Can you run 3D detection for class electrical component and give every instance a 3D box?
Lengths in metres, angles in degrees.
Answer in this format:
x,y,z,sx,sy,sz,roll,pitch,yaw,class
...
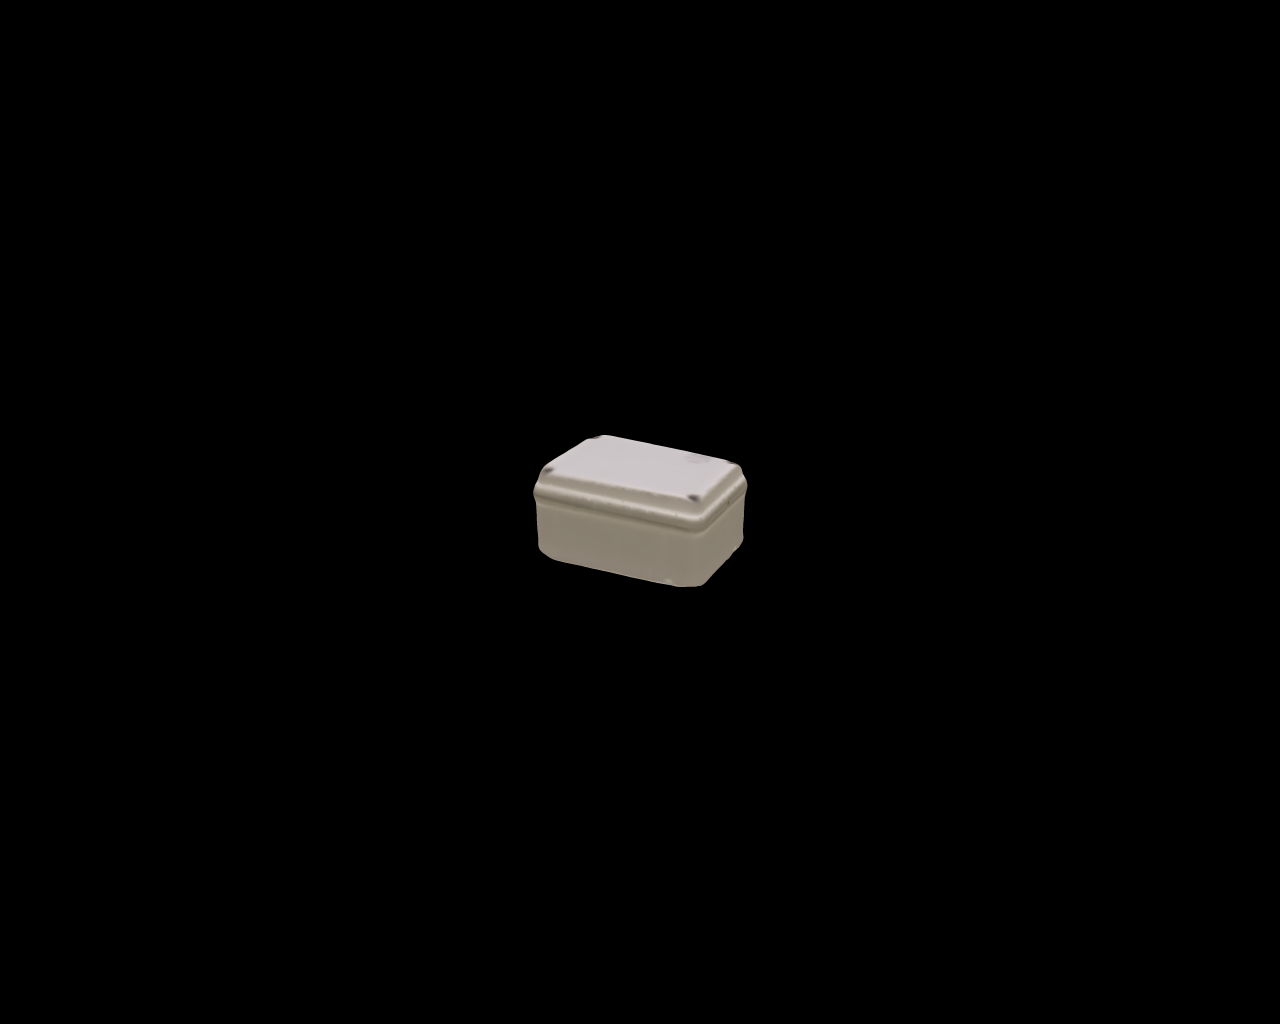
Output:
x,y,z,sx,sy,sz,roll,pitch,yaw,class
0.001,-0.003,0.650,0.113,0.057,0.078,12,28,25,electrical component
